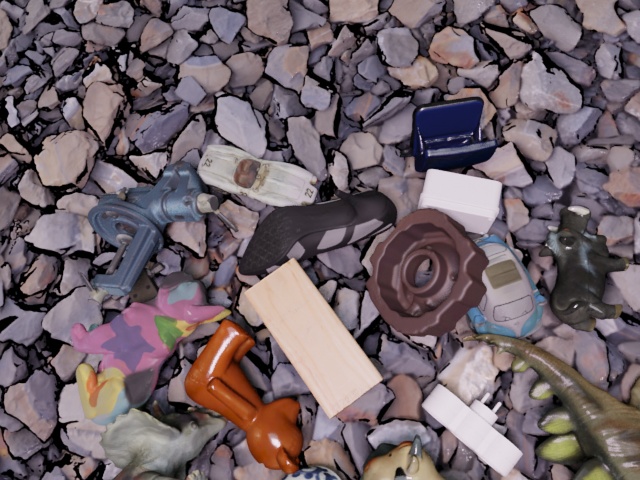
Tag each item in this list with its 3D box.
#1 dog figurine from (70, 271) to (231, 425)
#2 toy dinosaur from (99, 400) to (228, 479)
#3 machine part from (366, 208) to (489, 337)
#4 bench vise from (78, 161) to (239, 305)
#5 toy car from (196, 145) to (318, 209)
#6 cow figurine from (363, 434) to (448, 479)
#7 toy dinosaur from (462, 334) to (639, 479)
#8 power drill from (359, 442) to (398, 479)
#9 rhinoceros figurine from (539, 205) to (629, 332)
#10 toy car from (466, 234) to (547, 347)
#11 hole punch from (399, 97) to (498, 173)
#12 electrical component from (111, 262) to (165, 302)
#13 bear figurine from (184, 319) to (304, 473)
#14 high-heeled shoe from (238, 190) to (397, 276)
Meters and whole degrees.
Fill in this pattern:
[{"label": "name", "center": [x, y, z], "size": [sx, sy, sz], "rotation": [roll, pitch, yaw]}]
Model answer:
[{"label": "dog figurine", "center": [-0.234, 0.151, 0.781], "size": [0.219, 0.108, 0.191], "rotation": [-15, 76, -3]}, {"label": "toy dinosaur", "center": [-0.240, 0.372, 0.647], "size": [0.192, 0.131, 0.405], "rotation": [7, 56, 31]}, {"label": "machine part", "center": [0.148, 0.048, 0.752], "size": [0.179, 0.056, 0.179], "rotation": [-22, 57, 38]}, {"label": "bench vise", "center": [-0.266, -0.006, 0.810], "size": [0.224, 0.128, 0.240], "rotation": [6, 54, 16]}, {"label": "toy car", "center": [-0.101, -0.098, 0.865], "size": [0.202, 0.056, 0.073], "rotation": [18, 76, 11]}, {"label": "cow figurine", "center": [0.140, 0.317, 0.631], "size": [0.195, 0.085, 0.127], "rotation": [24, 80, 19]}, {"label": "toy dinosaur", "center": [0.392, 0.268, 0.680], "size": [0.198, 0.105, 0.472], "rotation": [-39, 72, -4]}, {"label": "power drill", "center": [0.117, 0.398, 0.689], "size": [0.208, 0.086, 0.232], "rotation": [14, 73, 18]}, {"label": "rhinoceros figurine", "center": [0.362, 0.037, 0.756], "size": [0.112, 0.073, 0.190], "rotation": [21, 58, -1]}, {"label": "toy car", "center": [0.253, 0.063, 0.757], "size": [0.109, 0.103, 0.161], "rotation": [-17, 74, 0]}, {"label": "hole punch", "center": [0.199, -0.140, 0.811], "size": [0.142, 0.115, 0.092], "rotation": [-11, 60, 1]}, {"label": "electrical component", "center": [-0.281, 0.078, 0.850], "size": [0.094, 0.021, 0.063], "rotation": [-35, 73, -6]}, {"label": "bear figurine", "center": [-0.085, 0.218, 0.739], "size": [0.196, 0.120, 0.132], "rotation": [32, 76, 12]}, {"label": "high-heeled shoe", "center": [-0.002, -0.003, 0.838], "size": [0.249, 0.145, 0.086], "rotation": [-33, 56, 25]}]
